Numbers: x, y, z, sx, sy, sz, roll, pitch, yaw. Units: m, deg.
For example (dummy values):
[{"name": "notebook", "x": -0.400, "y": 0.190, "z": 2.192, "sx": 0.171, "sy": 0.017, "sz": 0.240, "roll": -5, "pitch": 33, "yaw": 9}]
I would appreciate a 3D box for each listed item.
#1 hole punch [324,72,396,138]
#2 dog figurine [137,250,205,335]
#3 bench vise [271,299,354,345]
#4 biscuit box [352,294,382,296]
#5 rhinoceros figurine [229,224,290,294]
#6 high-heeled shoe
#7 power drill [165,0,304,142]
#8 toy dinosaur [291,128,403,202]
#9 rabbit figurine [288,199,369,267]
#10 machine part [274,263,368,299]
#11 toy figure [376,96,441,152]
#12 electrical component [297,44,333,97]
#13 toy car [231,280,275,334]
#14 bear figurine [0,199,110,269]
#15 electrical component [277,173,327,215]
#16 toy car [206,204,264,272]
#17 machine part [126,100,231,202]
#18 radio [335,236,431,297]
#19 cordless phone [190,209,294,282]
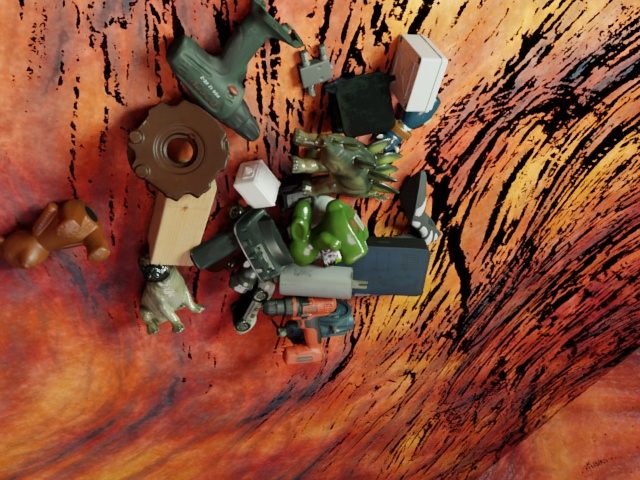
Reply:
[{"name": "hole punch", "x": 0.076, "y": -0.261, "z": 1.044, "sx": 0.142, "sy": 0.092, "sz": 0.115, "roll": -12, "pitch": 102, "yaw": -9}, {"name": "dog figurine", "x": -0.371, "y": 0.102, "z": 1.207, "sx": 0.172, "sy": 0.121, "sz": 0.190, "roll": -10, "pitch": 115, "yaw": 25}, {"name": "bench vise", "x": -0.009, "y": 0.179, "z": 1.424, "sx": 0.224, "sy": 0.129, "sz": 0.240, "roll": 0, "pitch": 113, "yaw": -11}, {"name": "biscuit box", "x": 0.172, "y": 0.112, "z": 1.469, "sx": 0.203, "sy": 0.063, "sz": 0.059, "roll": 1, "pitch": 133, "yaw": -24}, {"name": "rhinoceros figurine", "x": -0.144, "y": 0.044, "z": 1.232, "sx": 0.073, "sy": 0.112, "sz": 0.190, "roll": 31, "pitch": 103, "yaw": -21}, {"name": "high-heeled shoe", "x": 0.265, "y": -0.074, "z": 1.313, "sx": 0.145, "sy": 0.086, "sz": 0.248, "roll": -9, "pitch": 140, "yaw": -20}, {"name": "power drill", "x": -0.128, "y": -0.294, "z": 0.921, "sx": 0.207, "sy": 0.086, "sz": 0.231, "roll": -35, "pitch": 135, "yaw": 23}, {"name": "toy dinosaur", "x": 0.062, "y": -0.133, "z": 1.070, "sx": 0.199, "sy": 0.105, "sz": 0.471, "roll": 5, "pitch": 176, "yaw": 11}, {"name": "rabbit figurine", "x": -0.002, "y": -0.003, "z": 1.143, "sx": 0.170, "sy": 0.121, "sz": 0.159, "roll": -28, "pitch": 120, "yaw": 21}, {"name": "machine part", "x": -0.010, "y": 0.095, "z": 1.259, "sx": 0.243, "sy": 0.079, "sz": 0.079, "roll": 5, "pitch": 134, "yaw": 0}, {"name": "toy figure", "x": 0.182, "y": -0.244, "z": 1.117, "sx": 0.154, "sy": 0.064, "sz": 0.058, "roll": -43, "pitch": 172, "yaw": 27}, {"name": "electrical component", "x": -0.008, "y": -0.310, "z": 0.990, "sx": 0.063, "sy": 0.021, "sz": 0.093, "roll": -19, "pitch": 137, "yaw": -6}, {"name": "toy car", "x": -0.172, "y": 0.154, "z": 1.348, "sx": 0.056, "sy": 0.074, "sz": 0.201, "roll": 10, "pitch": 128, "yaw": -31}, {"name": "bear figurine", "x": -0.514, "y": 0.007, "z": 1.011, "sx": 0.196, "sy": 0.132, "sz": 0.120, "roll": -30, "pitch": 135, "yaw": -2}, {"name": "electrical component", "x": -0.034, "y": -0.106, "z": 1.168, "sx": 0.119, "sy": 0.048, "sz": 0.074, "roll": -10, "pitch": 137, "yaw": -13}, {"name": "toy car", "x": -0.195, "y": -0.008, "z": 1.188, "sx": 0.089, "sy": 0.053, "sz": 0.202, "roll": 12, "pitch": 123, "yaw": -46}, {"name": "machine part", "x": -0.246, "y": -0.157, "z": 0.945, "sx": 0.179, "sy": 0.056, "sz": 0.179, "roll": -1, "pitch": 94, "yaw": -17}, {"name": "radio", "x": 0.148, "y": 0.064, "z": 1.323, "sx": 0.230, "sy": 0.073, "sz": 0.131, "roll": 3, "pitch": 110, "yaw": 1}, {"name": "cordless phone", "x": -0.161, "y": 0.034, "z": 1.110, "sx": 0.184, "sy": 0.089, "sz": 0.146, "roll": -30, "pitch": 112, "yaw": -10}]
